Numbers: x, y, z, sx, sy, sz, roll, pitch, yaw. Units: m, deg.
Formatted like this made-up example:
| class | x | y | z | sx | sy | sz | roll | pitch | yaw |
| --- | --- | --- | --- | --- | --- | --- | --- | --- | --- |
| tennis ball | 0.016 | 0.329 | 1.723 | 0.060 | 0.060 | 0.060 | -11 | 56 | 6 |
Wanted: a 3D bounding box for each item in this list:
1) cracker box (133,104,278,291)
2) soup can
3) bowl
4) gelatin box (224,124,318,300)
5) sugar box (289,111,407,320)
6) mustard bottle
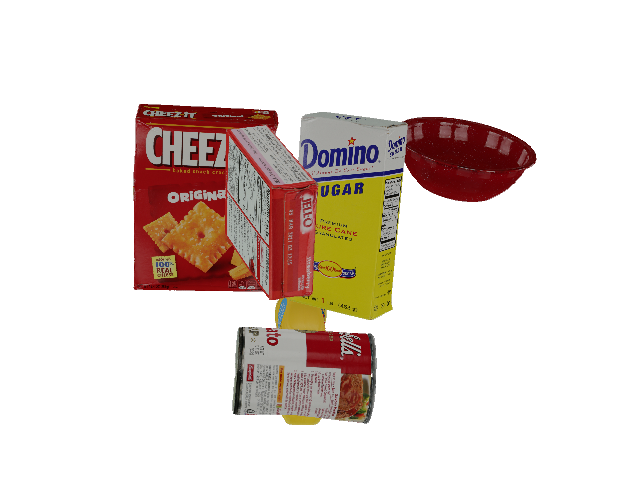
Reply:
| class | x | y | z | sx | sy | sz | roll | pitch | yaw |
| --- | --- | --- | --- | --- | --- | --- | --- | --- | --- |
| cracker box | -0.137 | -0.047 | 1.263 | 0.164 | 0.214 | 0.072 | 2 | 22 | -6 |
| soup can | -0.013 | 0.101 | 0.805 | 0.102 | 0.068 | 0.068 | 4 | 0 | -5 |
| bowl | 0.158 | -0.087 | 1.208 | 0.162 | 0.055 | 0.162 | 8 | 26 | -4 |
| gelatin box | -0.030 | -0.018 | 0.628 | 0.030 | 0.073 | 0.089 | -9 | 31 | -21 |
| sugar box | 0.024 | -0.024 | 0.969 | 0.093 | 0.176 | 0.048 | 11 | 17 | 31 |
| mustard bottle | -0.020 | 0.104 | 1.135 | 0.058 | 0.096 | 0.191 | 0 | 27 | -3 |
